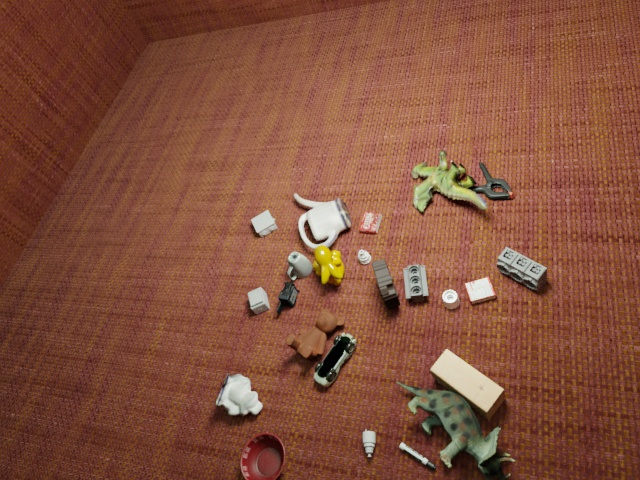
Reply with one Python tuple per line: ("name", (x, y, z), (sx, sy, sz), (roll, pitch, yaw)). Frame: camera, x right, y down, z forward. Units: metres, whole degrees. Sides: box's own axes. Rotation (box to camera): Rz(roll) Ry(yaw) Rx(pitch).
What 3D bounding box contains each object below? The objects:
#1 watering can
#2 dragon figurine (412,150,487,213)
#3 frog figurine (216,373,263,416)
("watering can", (0.007, -0.109, 2.167), (0.224, 0.102, 0.356), (-23, 50, 5))
("dragon figurine", (0.477, -0.197, 2.037), (0.239, 0.121, 0.420), (-42, 40, 24))
("frog figurine", (-0.278, 0.557, 1.829), (0.159, 0.120, 0.141), (23, 52, -5))
